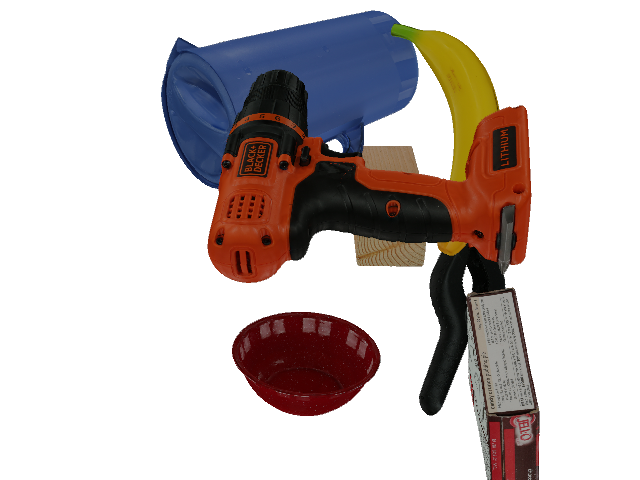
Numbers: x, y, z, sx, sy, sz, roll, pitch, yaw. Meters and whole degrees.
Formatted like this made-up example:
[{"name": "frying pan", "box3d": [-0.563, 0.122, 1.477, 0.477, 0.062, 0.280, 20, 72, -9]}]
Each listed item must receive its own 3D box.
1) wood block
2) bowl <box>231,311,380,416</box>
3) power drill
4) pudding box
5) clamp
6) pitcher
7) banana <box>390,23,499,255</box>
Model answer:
[{"name": "wood block", "box3d": [0.090, -0.051, 1.463, 0.091, 0.090, 0.206, 0, 27, -2]}, {"name": "bowl", "box3d": [-0.016, 0.143, 1.169, 0.162, 0.055, 0.162, 3, 28, -2]}, {"name": "power drill", "box3d": [0.032, -0.045, 0.654, 0.188, 0.057, 0.184, 0, 43, 8]}, {"name": "pudding box", "box3d": [0.126, 0.103, 0.740, 0.039, 0.090, 0.113, -7, 43, 3]}, {"name": "clamp", "box3d": [0.129, 0.076, 0.968, 0.120, 0.171, 0.039, -13, 2, -38]}, {"name": "pitcher", "box3d": [-0.019, -0.138, 1.044, 0.242, 0.149, 0.145, -23, 32, -32]}, {"name": "banana", "box3d": [0.108, -0.086, 0.835, 0.070, 0.198, 0.037, -15, -19, 13]}]
